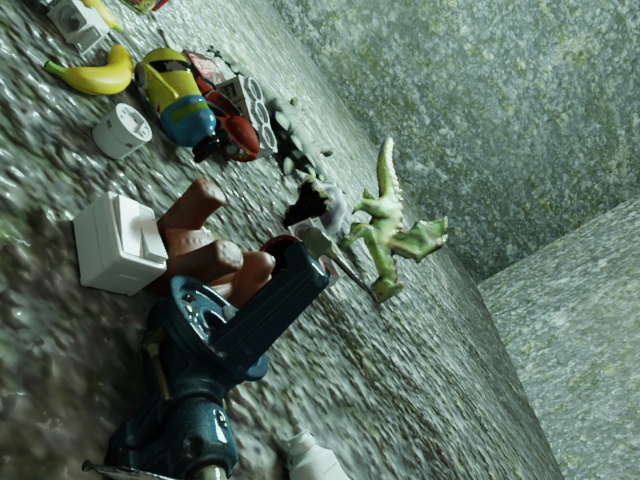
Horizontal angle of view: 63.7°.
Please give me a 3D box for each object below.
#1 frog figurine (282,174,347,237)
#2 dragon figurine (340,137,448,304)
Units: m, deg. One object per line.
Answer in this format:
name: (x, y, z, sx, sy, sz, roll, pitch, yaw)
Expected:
frog figurine: (0.003, -0.054, 1.066, 0.158, 0.122, 0.139, 37, 58, -69)
dragon figurine: (0.197, -0.046, 1.272, 0.243, 0.413, 0.121, 21, -9, 14)
